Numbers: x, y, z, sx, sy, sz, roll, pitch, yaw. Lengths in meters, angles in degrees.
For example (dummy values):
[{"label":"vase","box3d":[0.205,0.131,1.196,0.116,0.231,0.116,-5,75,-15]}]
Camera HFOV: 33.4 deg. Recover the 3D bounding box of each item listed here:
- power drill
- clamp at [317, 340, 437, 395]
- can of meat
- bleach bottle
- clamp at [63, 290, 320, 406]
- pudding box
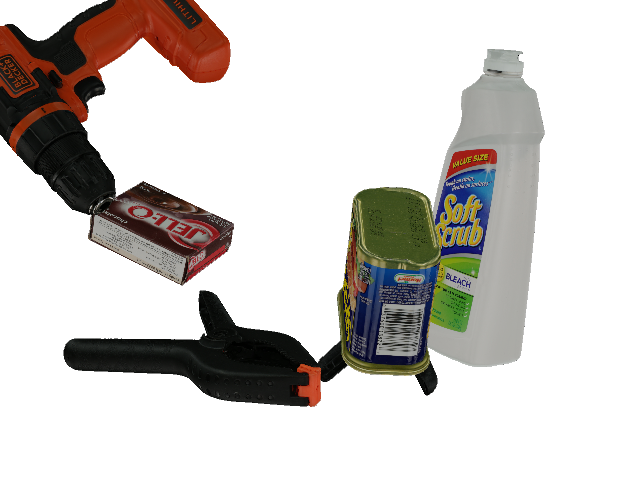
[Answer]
[{"label":"power drill","box3d":[-0.163,-0.123,0.820,0.187,0.184,0.057,-33,-15,-30]},{"label":"clamp","box3d":[0.080,0.089,1.089,0.120,0.171,0.039,16,-38,17]},{"label":"can of meat","box3d":[0.044,0.024,0.693,0.057,0.084,0.102,4,31,-4]},{"label":"bleach bottle","box3d":[0.131,-0.030,0.874,0.067,0.251,0.103,-5,16,-32]},{"label":"clamp","box3d":[-0.078,0.087,0.865,0.210,0.036,0.164,10,22,31]},{"label":"pudding box","box3d":[-0.155,-0.009,1.041,0.113,0.039,0.089,23,29,16]}]
